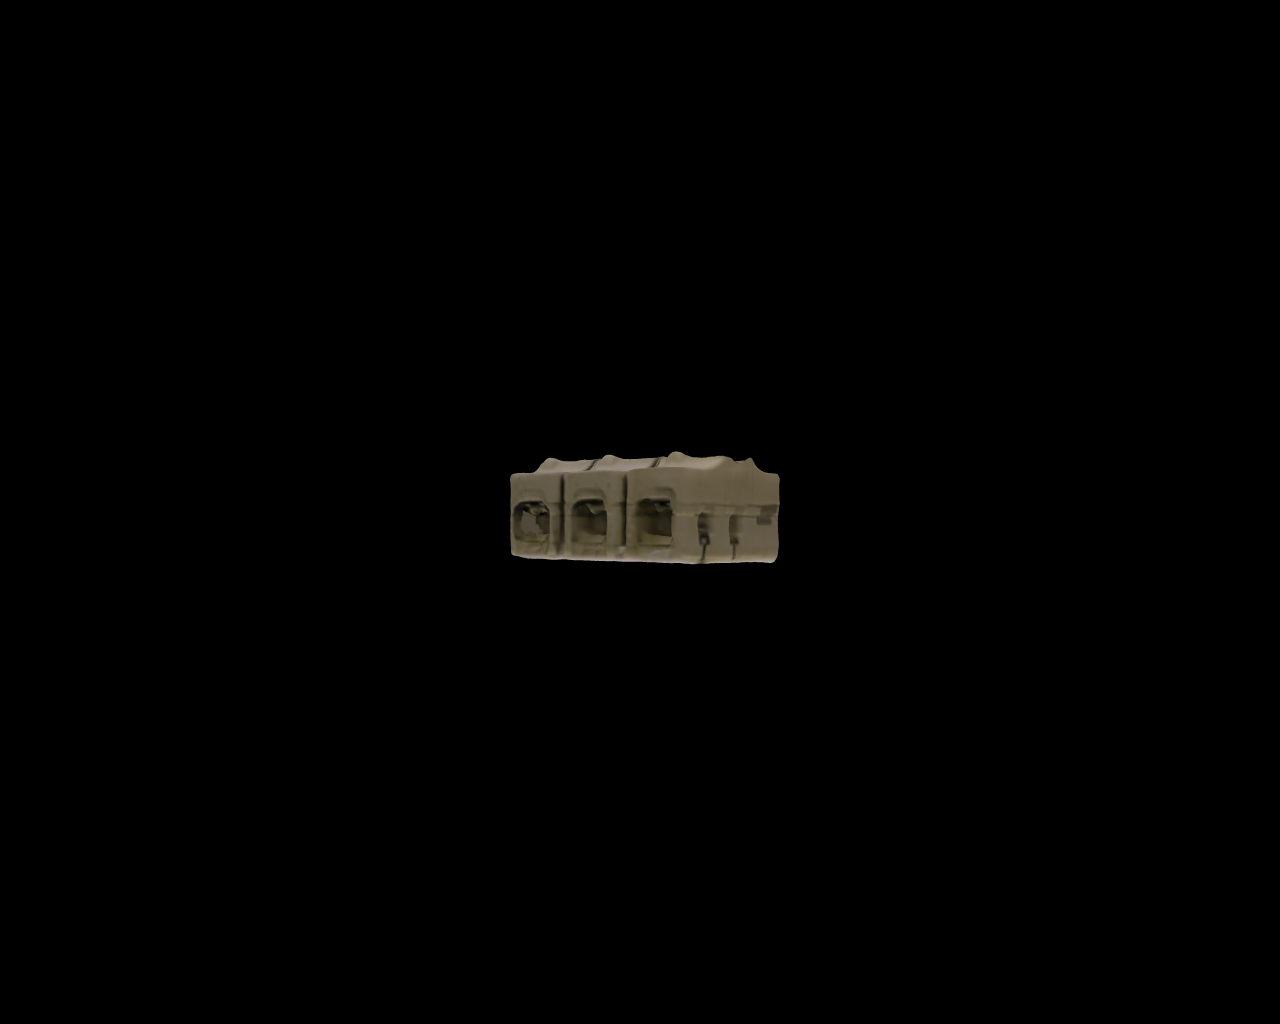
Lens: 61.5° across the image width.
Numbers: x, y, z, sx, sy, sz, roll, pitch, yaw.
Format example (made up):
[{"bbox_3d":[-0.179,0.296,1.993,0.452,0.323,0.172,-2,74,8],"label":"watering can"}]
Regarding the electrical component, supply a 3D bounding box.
[{"bbox_3d":[0.001,-0.003,0.650,0.150,0.061,0.089,0,0,44],"label":"electrical component"}]
